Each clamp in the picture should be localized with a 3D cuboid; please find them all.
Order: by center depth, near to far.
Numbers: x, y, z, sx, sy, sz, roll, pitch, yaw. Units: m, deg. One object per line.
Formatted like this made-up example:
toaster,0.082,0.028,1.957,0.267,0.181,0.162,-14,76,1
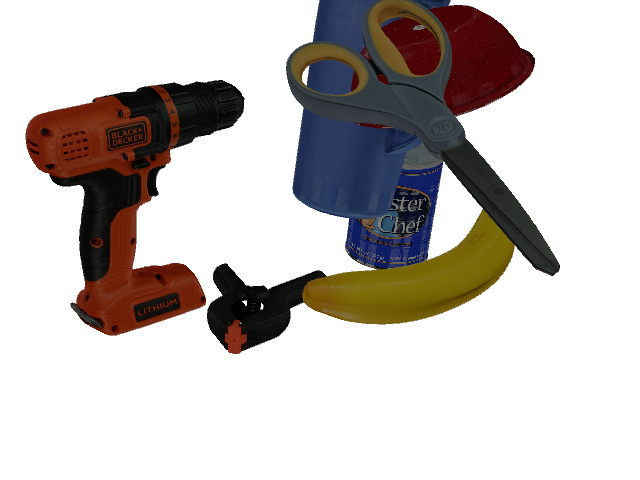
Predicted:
clamp,-0.073,0.061,1.045,0.120,0.039,0.171,1,17,20

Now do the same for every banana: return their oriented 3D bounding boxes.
banana,0.077,0.020,0.739,0.197,0.037,0.070,-28,54,-37

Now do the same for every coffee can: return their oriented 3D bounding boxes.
coffee can,0.087,-0.049,1.268,0.103,0.140,0.103,5,28,-3

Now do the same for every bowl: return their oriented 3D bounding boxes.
bowl,0.090,-0.151,0.876,0.162,0.055,0.162,-16,25,7

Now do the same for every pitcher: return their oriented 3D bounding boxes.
pitcher,0.051,-0.147,1.099,0.145,0.243,0.149,11,17,-1

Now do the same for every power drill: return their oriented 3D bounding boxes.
power drill,-0.137,-0.030,0.855,0.184,0.188,0.057,-17,25,-33

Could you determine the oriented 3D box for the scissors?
scissors,0.039,-0.051,0.516,0.096,0.202,0.016,-13,-41,1
